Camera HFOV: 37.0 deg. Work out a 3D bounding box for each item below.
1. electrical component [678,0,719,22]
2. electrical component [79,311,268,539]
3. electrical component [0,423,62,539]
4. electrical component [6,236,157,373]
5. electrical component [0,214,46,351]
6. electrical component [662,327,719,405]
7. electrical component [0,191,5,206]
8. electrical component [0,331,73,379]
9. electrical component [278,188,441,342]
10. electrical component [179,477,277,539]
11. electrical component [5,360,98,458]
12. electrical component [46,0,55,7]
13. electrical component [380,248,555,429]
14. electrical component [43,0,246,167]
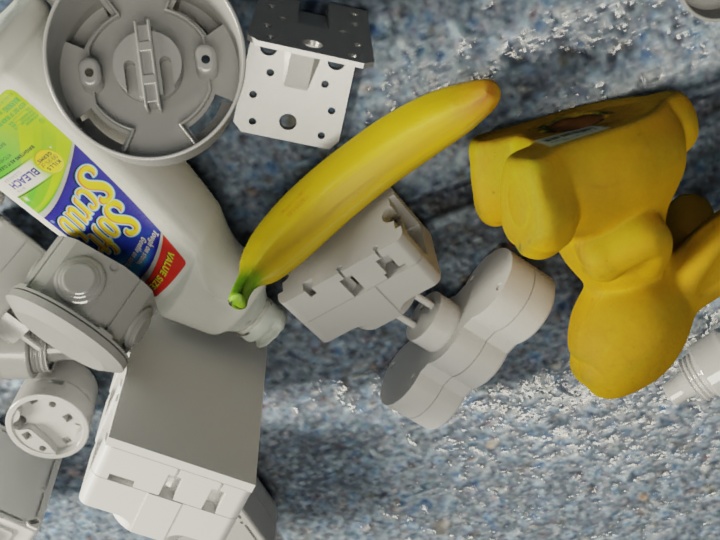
[{"bbox_3d":[0.193,-0.175,0.563,0.079,0.077,0.044,-41,113,20],"label":"electrical component"},{"bbox_3d":[-0.114,0.093,0.679,0.089,0.150,0.061,21,118,-14],"label":"electrical component"},{"bbox_3d":[-0.257,0.164,0.751,0.062,0.096,0.061,30,116,-19],"label":"electrical component"},{"bbox_3d":[-0.163,0.022,0.637,0.080,0.051,0.080,27,159,11],"label":"electrical component"},{"bbox_3d":[-0.223,0.021,0.673,0.076,0.047,0.083,42,82,-24],"label":"electrical component"},{"bbox_3d":[0.237,0.069,0.734,0.062,0.043,0.043,-37,115,21],"label":"electrical component"},{"bbox_3d":[-0.244,-0.064,0.644,0.040,0.040,0.078,-11,121,6],"label":"electrical component"},{"bbox_3d":[-0.217,0.051,0.713,0.062,0.043,0.043,0,121,-2],"label":"electrical component"},{"bbox_3d":[0.000,0.000,0.675,0.089,0.050,0.055,-29,132,18],"label":"electrical component"},{"bbox_3d":[-0.102,0.175,0.781,0.062,0.061,0.096,-23,119,12],"label":"electrical component"},{"bbox_3d":[-0.209,0.093,0.737,0.055,0.047,0.055,0,122,-1],"label":"electrical component"},{"bbox_3d":[-0.154,-0.168,0.575,0.055,0.055,0.047,-24,122,13],"label":"electrical component"},{"bbox_3d":[0.056,0.039,0.706,0.074,0.052,0.138,32,116,-19],"label":"electrical component"},{"bbox_3d":[-0.108,-0.103,0.550,0.099,0.064,0.099,1,84,-6],"label":"electrical component"}]
